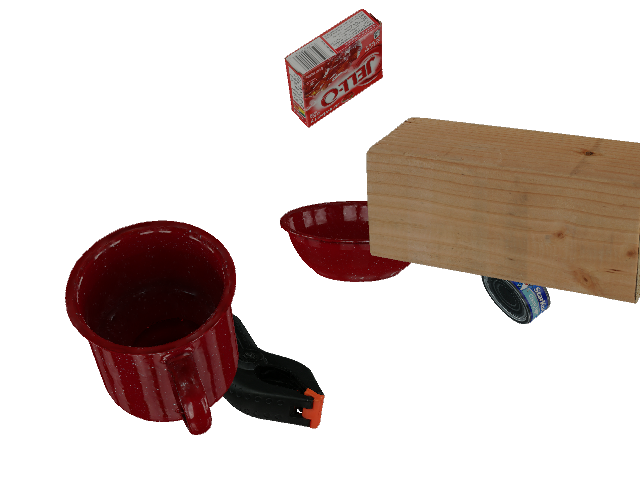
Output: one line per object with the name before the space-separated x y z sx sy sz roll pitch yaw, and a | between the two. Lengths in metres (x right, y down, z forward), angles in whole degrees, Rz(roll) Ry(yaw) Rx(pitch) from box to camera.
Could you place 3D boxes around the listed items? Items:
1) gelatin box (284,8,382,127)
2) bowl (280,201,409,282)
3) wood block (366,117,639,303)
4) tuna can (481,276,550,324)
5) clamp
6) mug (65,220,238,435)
gelatin box | 0.014 -0.150 0.934 0.089 0.030 0.073 -35 -26 -16
bowl | 0.039 0.003 1.104 0.162 0.055 0.162 -1 16 0
wood block | 0.146 -0.029 0.802 0.206 0.090 0.090 10 28 27
tuna can | 0.233 0.058 1.282 0.033 0.086 0.086 -37 11 -15
clamp | -0.061 0.108 0.916 0.172 0.039 0.120 21 31 25
mug | -0.085 0.058 0.600 0.093 0.117 0.081 -21 -39 -15
